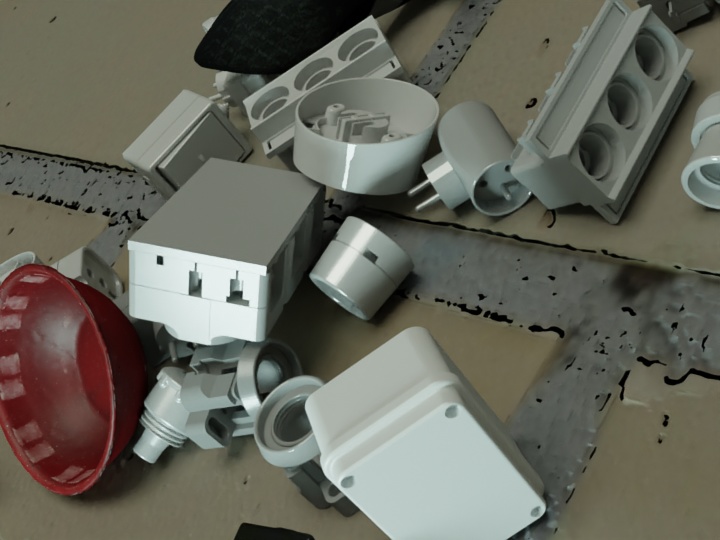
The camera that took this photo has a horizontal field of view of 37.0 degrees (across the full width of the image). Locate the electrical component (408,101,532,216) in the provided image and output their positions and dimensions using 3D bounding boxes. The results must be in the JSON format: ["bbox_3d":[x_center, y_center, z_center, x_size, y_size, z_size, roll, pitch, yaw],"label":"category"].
[{"bbox_3d":[0.068,-0.066,0.722,0.079,0.043,0.077,-32,40,10],"label":"electrical component"}]

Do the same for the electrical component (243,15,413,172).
[{"bbox_3d":[-0.021,-0.133,0.841,0.121,0.063,0.078,-32,40,10],"label":"electrical component"}]

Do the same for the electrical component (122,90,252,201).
[{"bbox_3d":[-0.139,-0.104,0.907,0.096,0.061,0.061,-49,40,-10],"label":"electrical component"}]

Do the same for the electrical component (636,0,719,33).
[{"bbox_3d":[0.219,-0.194,0.723,0.055,0.048,0.066,-22,42,32],"label":"electrical component"}]

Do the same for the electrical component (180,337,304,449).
[{"bbox_3d":[-0.073,0.074,0.692,0.057,0.058,0.078,-13,45,33],"label":"electrical component"}]

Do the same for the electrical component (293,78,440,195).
[{"bbox_3d":[0.002,-0.095,0.759,0.099,0.064,0.099,9,26,-5],"label":"electrical component"}]

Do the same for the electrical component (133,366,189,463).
[{"bbox_3d":[-0.127,0.099,0.722,0.062,0.048,0.048,-54,40,-2],"label":"electrical component"}]

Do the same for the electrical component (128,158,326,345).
[{"bbox_3d":[-0.085,-0.015,0.722,0.089,0.061,0.150,11,27,9],"label":"electrical component"}]

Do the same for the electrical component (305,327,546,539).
[{"bbox_3d":[0.035,0.095,0.542,0.078,0.113,0.057,-35,37,6],"label":"electrical component"}]

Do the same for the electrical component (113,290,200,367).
[{"bbox_3d":[-0.132,0.037,0.780,0.083,0.047,0.075,-34,39,7],"label":"electrical component"}]

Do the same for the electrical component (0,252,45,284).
[{"bbox_3d":[-0.300,0.030,0.907,0.099,0.064,0.099,-22,43,21],"label":"electrical component"}]

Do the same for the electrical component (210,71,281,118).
[{"bbox_3d":[-0.101,-0.166,0.948,0.077,0.047,0.065,-13,46,28],"label":"electrical component"}]

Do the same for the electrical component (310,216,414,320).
[{"bbox_3d":[0.000,0.000,0.707,0.055,0.055,0.047,25,75,48],"label":"electrical component"}]

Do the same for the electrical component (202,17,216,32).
[{"bbox_3d":[-0.122,-0.232,1.035,0.046,0.040,0.040,-36,39,-4],"label":"electrical component"}]

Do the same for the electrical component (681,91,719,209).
[{"bbox_3d":[0.210,-0.069,0.612,0.045,0.045,0.055,-4,51,36],"label":"electrical component"}]

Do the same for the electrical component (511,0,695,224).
[{"bbox_3d":[0.149,-0.098,0.671,0.121,0.079,0.063,-58,21,-21],"label":"electrical component"}]

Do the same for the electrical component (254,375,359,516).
[{"bbox_3d":[-0.026,0.098,0.631,0.058,0.057,0.078,-36,39,5],"label":"electrical component"}]

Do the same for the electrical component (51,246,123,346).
[{"bbox_3d":[-0.228,0.036,0.852,0.059,0.053,0.095,-29,40,13],"label":"electrical component"}]
